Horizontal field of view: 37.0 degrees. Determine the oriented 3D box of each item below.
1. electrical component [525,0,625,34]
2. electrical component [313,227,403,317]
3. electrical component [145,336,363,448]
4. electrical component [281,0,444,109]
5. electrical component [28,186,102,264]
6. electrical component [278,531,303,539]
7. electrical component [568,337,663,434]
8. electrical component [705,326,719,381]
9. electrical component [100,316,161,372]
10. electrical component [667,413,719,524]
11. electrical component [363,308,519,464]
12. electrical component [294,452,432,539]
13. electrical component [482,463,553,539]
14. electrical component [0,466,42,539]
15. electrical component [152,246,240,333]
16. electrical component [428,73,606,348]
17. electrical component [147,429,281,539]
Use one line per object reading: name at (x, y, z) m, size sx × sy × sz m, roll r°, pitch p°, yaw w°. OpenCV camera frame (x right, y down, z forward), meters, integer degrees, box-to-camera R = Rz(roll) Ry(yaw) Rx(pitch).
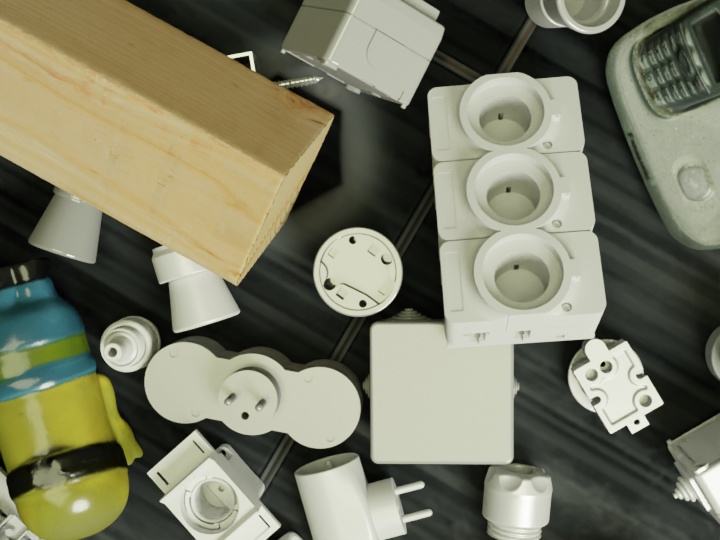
electrical component at (0.128, -0.166, 0.658) m, size 0.044 × 0.065 × 0.044 m, roll -3°, pitch 102°, yaw -13°
electrical component at (0.000, 0.000, 0.683) m, size 0.055 × 0.047 × 0.055 m, roll 0°, pitch 93°, yaw 3°
electrical component at (-0.068, 0.078, 0.678) m, size 0.138 × 0.074 × 0.052 m, roll 10°, pitch 94°, yaw 3°
electrical component at (-0.001, -0.144, 0.656) m, size 0.062 × 0.096 × 0.061 m, roll 25°, pitch 95°, yaw -28°
electrical component at (-0.183, -0.041, 0.695) m, size 0.044 × 0.044 × 0.065 m, roll 18°, pitch 89°, yaw 2°
electrical component at (-0.064, 0.204, 0.702) m, size 0.065 × 0.044 × 0.044 m, roll -27°, pitch 91°, yaw 9°
electrical component at (0.157, 0.069, 0.674) m, size 0.048 × 0.055 × 0.066 m, roll -31°, pitch 91°, yaw 4°
electrical component at (0.243, 0.055, 0.669) m, size 0.045 × 0.055 × 0.045 m, roll 0°, pitch 93°, yaw 4°
electrical component at (-0.150, 0.049, 0.687) m, size 0.035 × 0.061 × 0.035 m, roll 0°, pitch 93°, yaw 3°
electrical component at (0.241, 0.124, 0.667) m, size 0.096 × 0.061 × 0.061 m, roll -32°, pitch 98°, yaw 4°
electrical component at (0.051, 0.074, 0.684) m, size 0.100 × 0.048 × 0.099 m, roll 0°, pitch 93°, yaw 3°
electrical component at (0.006, 0.157, 0.693) m, size 0.079 × 0.043 × 0.077 m, roll -16°, pitch 92°, yaw 4°
electrical component at (0.100, 0.157, 0.688) m, size 0.043 × 0.043 × 0.062 m, roll 5°, pitch 95°, yaw 3°
electrical component at (-0.269, 0.156, 0.699) m, size 0.121 × 0.063 × 0.078 m, roll 45°, pitch 94°, yaw 0°
electrical component at (-0.106, 0.008, 0.691) m, size 0.045 × 0.045 × 0.055 m, roll -16°, pitch 92°, yaw 4°
electrical component at (0.090, -0.036, 0.643) m, size 0.089 × 0.061 × 0.150 m, roll -4°, pitch 70°, yaw 3°
electrical component at (-0.091, 0.143, 0.688) m, size 0.042 × 0.064 × 0.081 m, roll -41°, pitch 90°, yaw 3°
